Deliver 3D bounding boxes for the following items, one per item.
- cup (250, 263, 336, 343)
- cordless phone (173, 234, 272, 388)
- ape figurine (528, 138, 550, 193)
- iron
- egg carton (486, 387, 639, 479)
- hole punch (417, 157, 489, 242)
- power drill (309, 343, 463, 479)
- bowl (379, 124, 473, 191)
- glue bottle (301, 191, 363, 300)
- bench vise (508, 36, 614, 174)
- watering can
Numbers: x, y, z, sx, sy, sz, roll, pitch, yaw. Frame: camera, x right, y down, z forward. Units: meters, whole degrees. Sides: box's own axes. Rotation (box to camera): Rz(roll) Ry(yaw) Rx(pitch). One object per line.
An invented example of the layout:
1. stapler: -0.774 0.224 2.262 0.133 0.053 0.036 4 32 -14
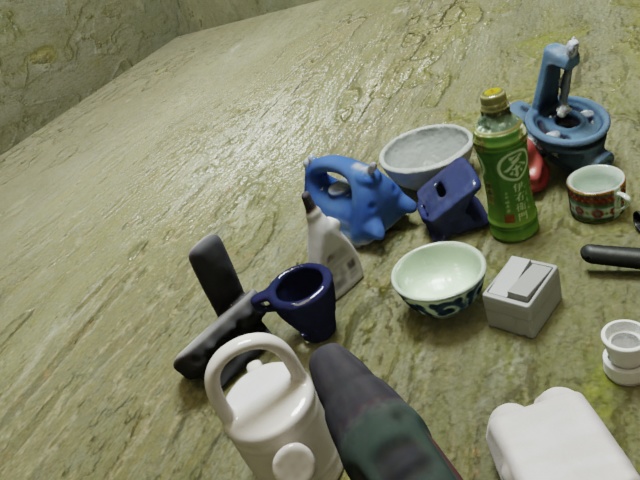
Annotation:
1. cup: -0.027 0.096 0.779 0.117 0.095 0.091 -15 33 10
2. cordless phone: -0.154 0.093 0.772 0.093 0.185 0.148 12 45 41
3. ape figurine: 0.320 -0.117 0.897 0.076 0.092 0.077 -19 32 4
4. iron: 0.033 -0.089 0.975 0.119 0.142 0.257 -38 36 -25
5. egg carton: 0.213 0.202 0.505 0.107 0.069 0.150 -20 32 2
6. hole punch: 0.200 -0.064 0.888 0.101 0.091 0.108 -18 32 6
7. power drill: 0.073 0.210 0.444 0.076 0.209 0.228 -29 33 -12
8. bowl: 0.192 -0.135 1.014 0.167 0.075 0.167 -15 33 10
9. glue bottle: 0.008 0.003 0.824 0.078 0.173 0.037 -38 36 -24
10. bench vise: 0.345 -0.203 0.889 0.206 0.220 0.122 15 47 44
11. watering can: -0.044 0.175 0.577 0.101 0.194 0.172 -40 36 -27
